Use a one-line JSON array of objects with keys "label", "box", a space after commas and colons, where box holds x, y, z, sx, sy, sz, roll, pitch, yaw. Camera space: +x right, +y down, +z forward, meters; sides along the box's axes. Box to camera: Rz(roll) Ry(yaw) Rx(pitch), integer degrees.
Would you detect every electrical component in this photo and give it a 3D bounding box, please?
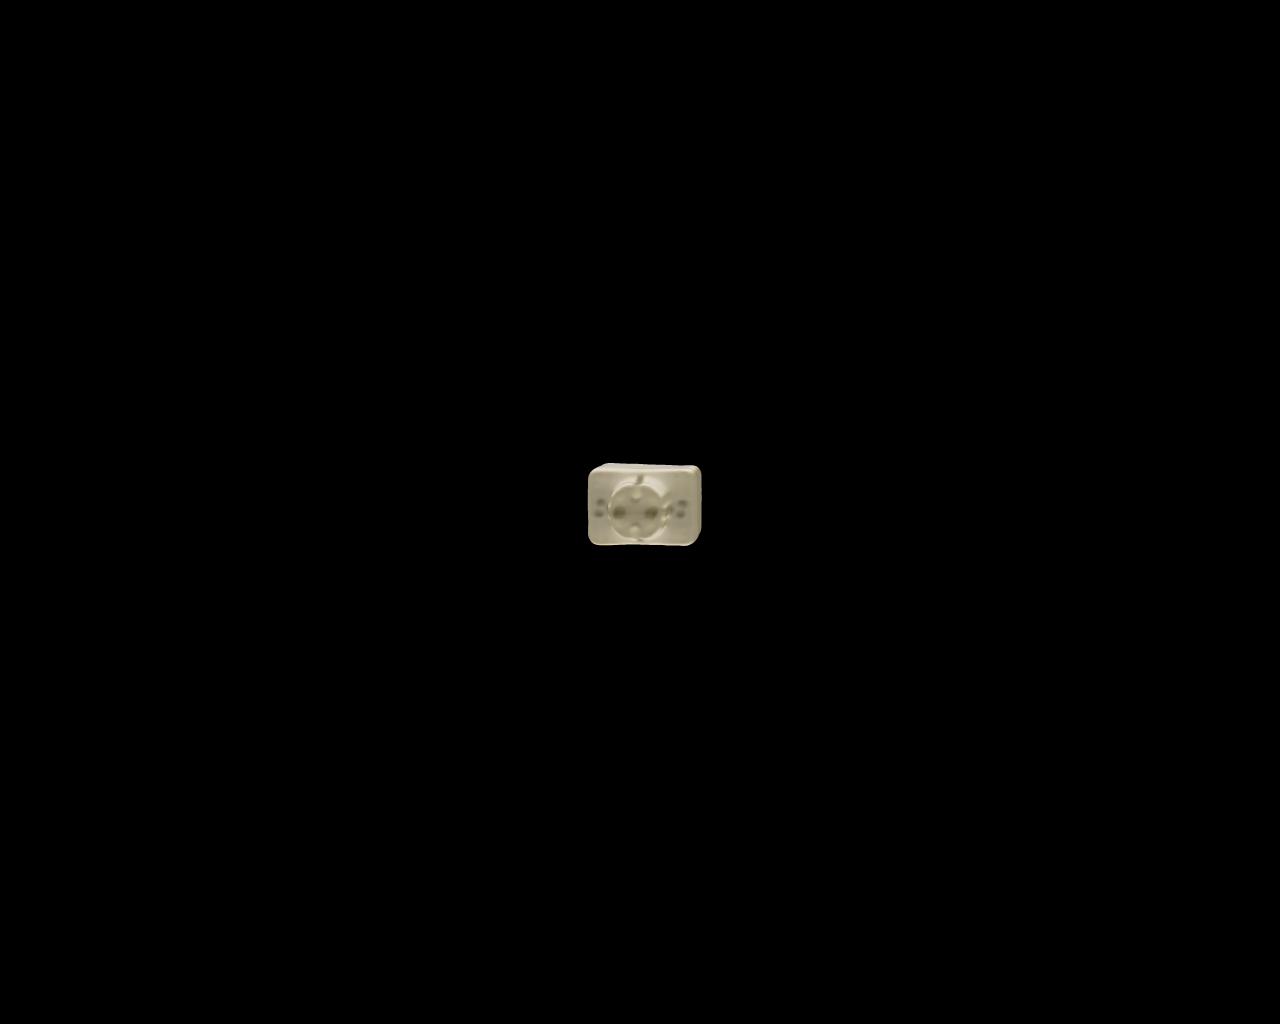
[{"label": "electrical component", "box": [0.001, -0.003, 0.650, 0.066, 0.047, 0.077, 1, 8, 9]}]
